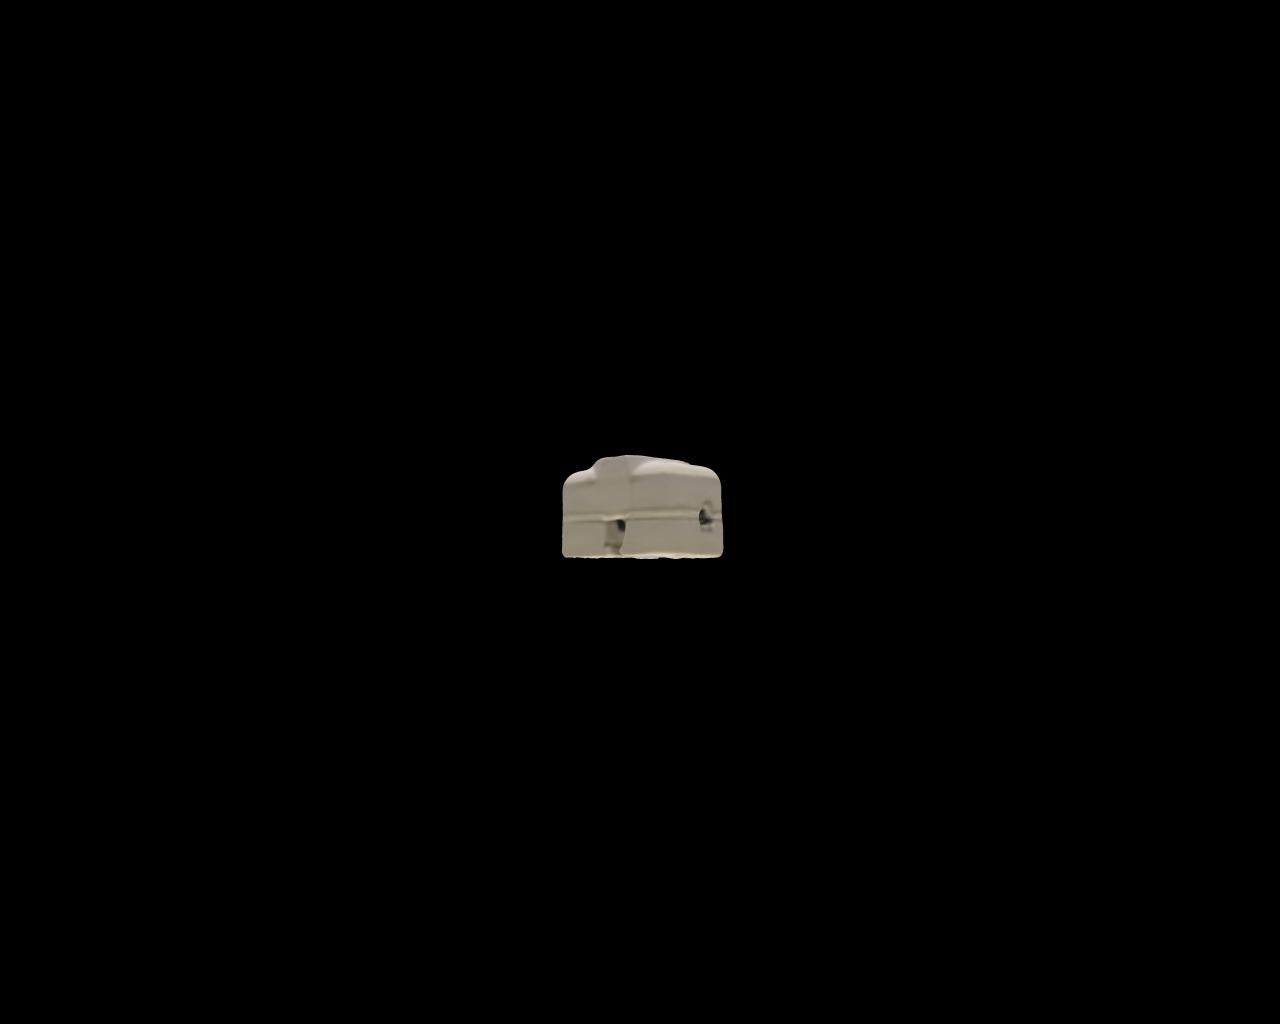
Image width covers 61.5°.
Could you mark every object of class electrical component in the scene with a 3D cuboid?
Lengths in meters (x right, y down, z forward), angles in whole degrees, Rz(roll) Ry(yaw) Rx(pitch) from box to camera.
[{"bbox_3d":[0.001,-0.003,0.650,0.095,0.059,0.054,-3,-5,37],"label":"electrical component"}]
